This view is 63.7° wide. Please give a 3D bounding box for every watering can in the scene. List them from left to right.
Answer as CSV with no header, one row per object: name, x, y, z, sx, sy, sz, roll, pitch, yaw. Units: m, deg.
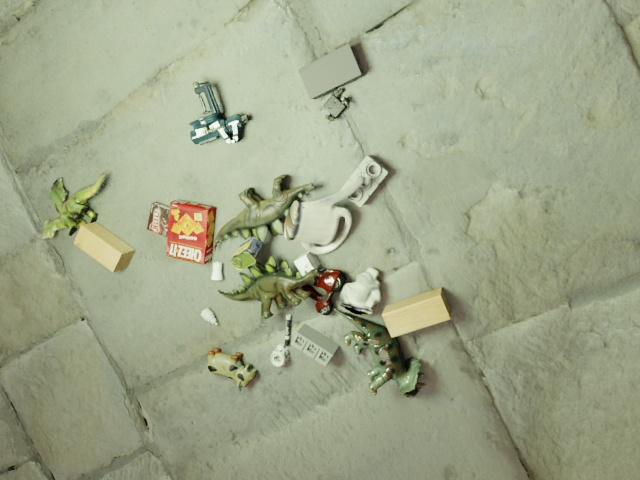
watering can,0.005,-0.085,1.696,0.224,0.106,0.340,7,129,-17

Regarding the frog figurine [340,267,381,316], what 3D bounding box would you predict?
frog figurine,0.145,0.173,1.766,0.137,0.120,0.162,9,67,24

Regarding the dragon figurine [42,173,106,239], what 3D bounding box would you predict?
dragon figurine,-0.996,-0.153,2.047,0.244,0.123,0.406,38,107,16
